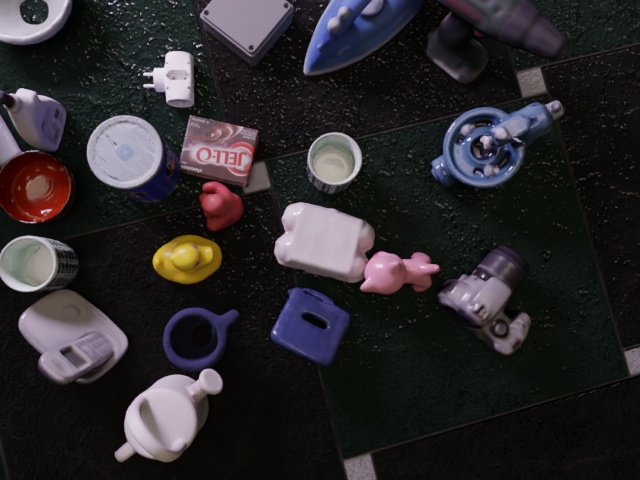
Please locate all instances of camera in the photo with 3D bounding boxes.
[{"bbox_3d":[0.279,0.087,0.896,0.143,0.100,0.137,42,84,0],"label":"camera"}]

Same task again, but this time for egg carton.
[{"bbox_3d":[0.008,0.003,0.900,0.150,0.069,0.107,14,85,-3],"label":"egg carton"}]

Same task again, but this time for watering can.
[{"bbox_3d":[-0.215,0.247,0.803,0.101,0.194,0.173,29,84,-1],"label":"watering can"}]

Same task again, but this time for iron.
[{"bbox_3d":[0.070,-0.369,0.897,0.118,0.141,0.258,44,84,1],"label":"iron"}]

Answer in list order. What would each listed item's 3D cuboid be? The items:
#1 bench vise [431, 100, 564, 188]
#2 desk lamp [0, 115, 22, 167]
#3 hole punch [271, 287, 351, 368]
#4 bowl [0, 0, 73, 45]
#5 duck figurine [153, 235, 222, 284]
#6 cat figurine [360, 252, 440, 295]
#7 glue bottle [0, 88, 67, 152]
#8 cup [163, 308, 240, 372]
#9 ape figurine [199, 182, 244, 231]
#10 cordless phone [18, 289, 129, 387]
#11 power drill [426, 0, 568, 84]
[{"bbox_3d":[0.275,-0.168,0.856,0.121,0.219,0.207,43,84,1],"label":"bench vise"},{"bbox_3d":[-0.549,-0.204,0.805,0.118,0.213,0.203,-32,88,-5],"label":"desk lamp"},{"bbox_3d":[-0.015,0.130,0.877,0.108,0.091,0.101,27,84,-1],"label":"hole punch"},{"bbox_3d":[-0.460,-0.376,0.894,0.167,0.074,0.167,0,86,-4],"label":"bowl"},{"bbox_3d":[-0.206,0.028,0.875,0.104,0.086,0.077,-7,86,-4],"label":"duck figurine"},{"bbox_3d":[0.120,0.050,0.880,0.128,0.117,0.067,-4,86,-4],"label":"cat figurine"},{"bbox_3d":[-0.422,-0.184,0.832,0.037,0.173,0.078,13,85,-2],"label":"glue bottle"},{"bbox_3d":[-0.171,0.139,0.864,0.118,0.095,0.092,-33,88,-6],"label":"cup"},{"bbox_3d":[-0.158,-0.052,0.881,0.076,0.092,0.078,14,85,-2],"label":"ape figurine"},{"bbox_3d":[-0.363,0.141,0.805,0.147,0.185,0.094,39,84,0],"label":"cordless phone"},{"bbox_3d":[0.242,-0.321,0.872,0.229,0.208,0.076,38,84,0],"label":"power drill"}]
